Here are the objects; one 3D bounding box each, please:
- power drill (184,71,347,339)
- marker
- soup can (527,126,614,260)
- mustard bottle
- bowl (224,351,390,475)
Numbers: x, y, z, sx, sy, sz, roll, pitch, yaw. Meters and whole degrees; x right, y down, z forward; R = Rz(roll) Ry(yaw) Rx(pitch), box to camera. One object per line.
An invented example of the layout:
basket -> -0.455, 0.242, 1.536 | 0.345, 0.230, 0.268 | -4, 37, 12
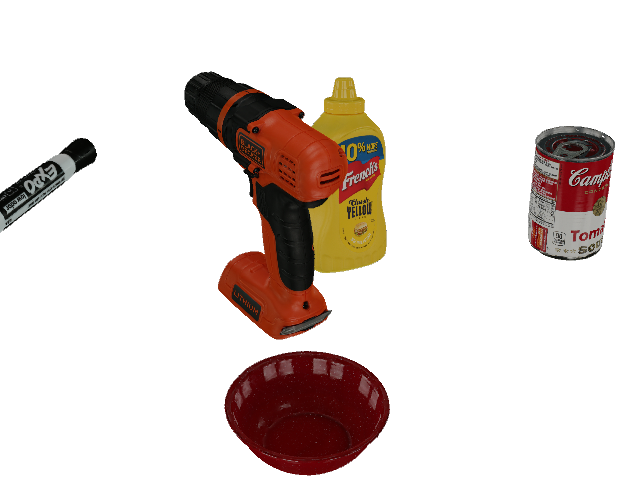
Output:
power drill -> -0.050, -0.029, 0.854 | 0.057, 0.188, 0.185 | -22, 39, -29
marker -> -0.175, -0.034, 0.656 | 0.020, 0.020, 0.121 | 0, 28, 24
soup can -> 0.222, -0.042, 0.952 | 0.068, 0.102, 0.068 | -1, 30, 1
mustard bottle -> 0.024, -0.068, 1.080 | 0.096, 0.192, 0.058 | -12, 20, -36
bowl -> -0.013, 0.180, 1.056 | 0.162, 0.055, 0.162 | 0, 33, 0
